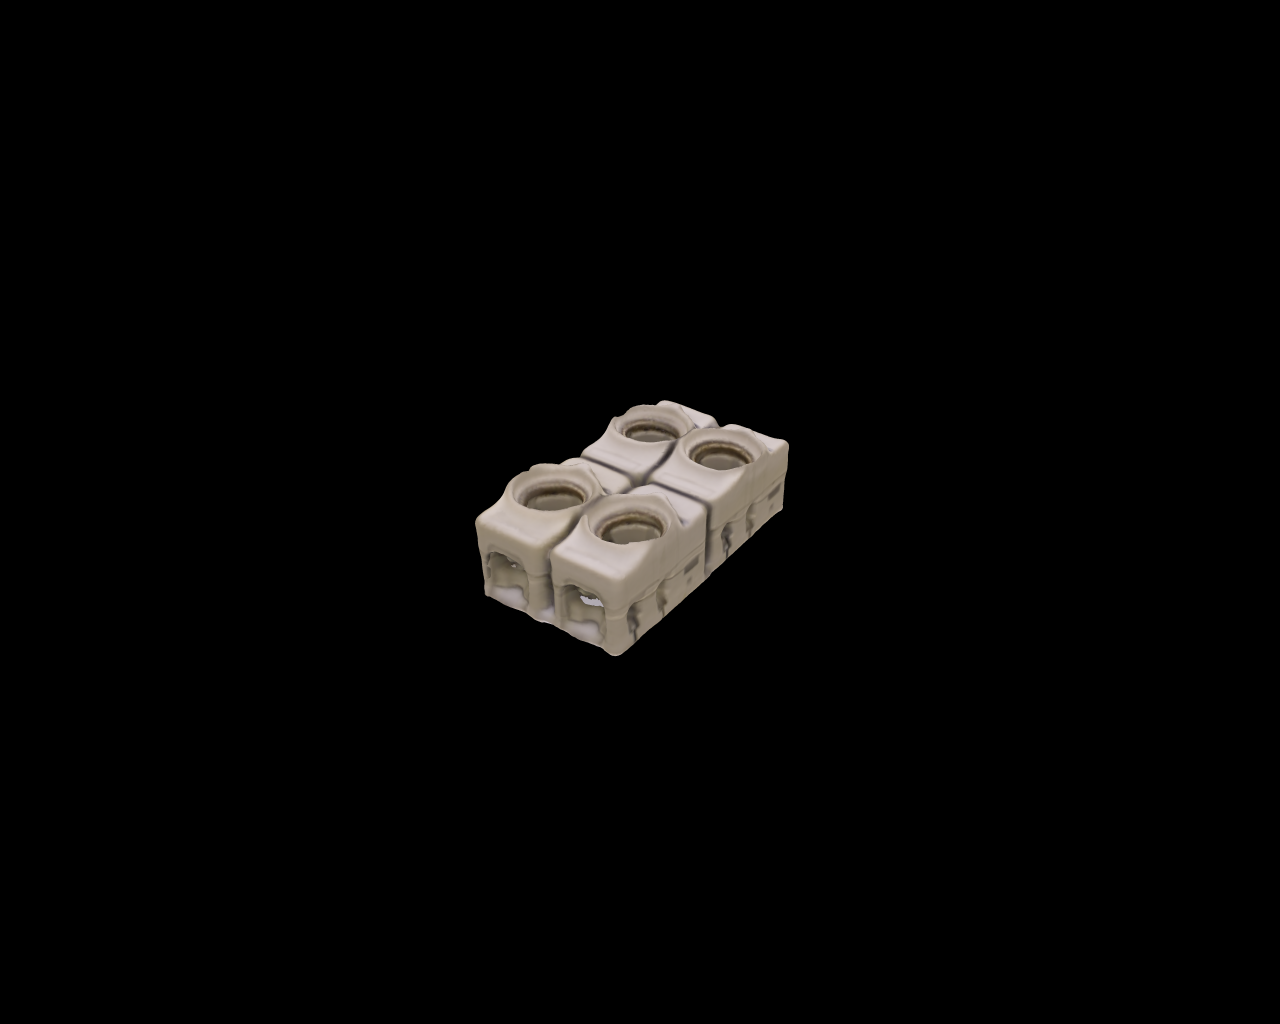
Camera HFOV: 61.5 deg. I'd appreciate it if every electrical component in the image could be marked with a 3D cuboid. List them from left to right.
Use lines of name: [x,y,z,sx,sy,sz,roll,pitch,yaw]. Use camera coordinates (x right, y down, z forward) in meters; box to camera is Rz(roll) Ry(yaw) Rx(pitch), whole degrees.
electrical component: [0.001,-0.003,0.650,0.105,0.060,0.186,22,40,30]
